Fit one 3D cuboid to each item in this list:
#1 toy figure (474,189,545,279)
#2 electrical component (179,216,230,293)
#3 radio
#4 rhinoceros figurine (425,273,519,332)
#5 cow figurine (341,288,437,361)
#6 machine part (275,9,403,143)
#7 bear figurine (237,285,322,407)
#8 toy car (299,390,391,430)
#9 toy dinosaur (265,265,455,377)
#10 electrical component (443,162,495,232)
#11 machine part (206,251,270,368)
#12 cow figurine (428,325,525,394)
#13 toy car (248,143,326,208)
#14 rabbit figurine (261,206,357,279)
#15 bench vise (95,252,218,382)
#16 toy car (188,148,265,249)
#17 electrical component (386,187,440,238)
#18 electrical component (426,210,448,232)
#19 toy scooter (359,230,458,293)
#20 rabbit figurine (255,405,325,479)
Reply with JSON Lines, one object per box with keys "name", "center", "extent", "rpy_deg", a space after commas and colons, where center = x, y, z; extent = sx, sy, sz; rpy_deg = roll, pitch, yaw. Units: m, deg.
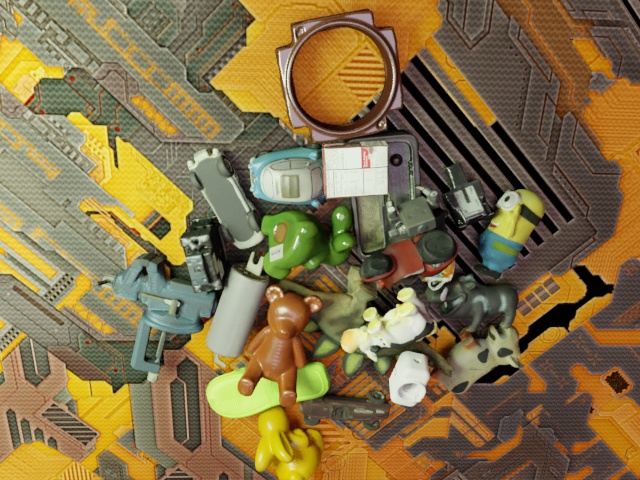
{"name": "toy figure", "center": [0.362, -0.013, 1.035], "extent": [0.089, 0.082, 0.180], "rpy_deg": [13, 103, -29]}
{"name": "electrical component", "center": [-0.211, 0.029, 0.987], "extent": [0.058, 0.134, 0.114], "rpy_deg": [-11, 110, 3]}
{"name": "radio", "center": [0.120, -0.086, 0.994], "extent": [0.131, 0.073, 0.229], "rpy_deg": [-8, 112, 0]}
{"name": "rhinoceros figurine", "center": [0.308, 0.122, 1.085], "extent": [0.190, 0.073, 0.112], "rpy_deg": [3, 112, -5]}
{"name": "cow figurine", "center": [0.124, 0.168, 0.980], "extent": [0.167, 0.068, 0.098], "rpy_deg": [-33, 116, 20]}
{"name": "machine part", "center": [0.034, -0.274, 0.912], "extent": [0.202, 0.087, 0.200], "rpy_deg": [-11, 111, -1]}
{"name": "bear figurine", "center": [-0.071, 0.192, 1.001], "extent": [0.120, 0.132, 0.195], "rpy_deg": [18, 122, -4]}
{"name": "toy car", "center": [0.056, 0.371, 1.179], "extent": [0.202, 0.053, 0.089], "rpy_deg": [9, 107, -5]}
{"name": "toy dinosaur", "center": [0.054, 0.159, 1.068], "extent": [0.471, 0.105, 0.198], "rpy_deg": [31, 110, -2]}
{"name": "electrical component", "center": [0.270, -0.082, 1.014], "extent": [0.075, 0.047, 0.119], "rpy_deg": [-26, 77, 4]}
{"name": "machine part", "center": [-0.158, 0.133, 1.024], "extent": [0.079, 0.079, 0.243], "rpy_deg": [19, 106, -10]}
{"name": "cow figurine", "center": [0.337, 0.249, 1.130], "extent": [0.127, 0.085, 0.195], "rpy_deg": [43, 102, -13]}
{"name": "toy car", "center": [-0.048, -0.111, 0.961], "extent": [0.162, 0.103, 0.109], "rpy_deg": [-2, 110, -5]}
{"name": "rabbit figurine", "center": [-0.002, -0.003, 0.993], "extent": [0.170, 0.121, 0.159], "rpy_deg": [13, 146, -42]}
{"name": "bench vise", "center": [-0.321, 0.154, 1.032], "extent": [0.223, 0.129, 0.240], "rpy_deg": [12, 98, -17]}
{"name": "toy car", "center": [-0.171, -0.075, 0.993], "extent": [0.073, 0.056, 0.201], "rpy_deg": [-23, 109, 12]}
{"name": "electrical component", "center": [0.162, -0.051, 0.939], "extent": [0.102, 0.078, 0.045], "rpy_deg": [-15, 136, 7]}
{"name": "electrical component", "center": [0.222, -0.021, 1.020], "extent": [0.021, 0.094, 0.063], "rpy_deg": [7, 113, 30]}
{"name": "toy scooter", "center": [0.155, 0.047, 0.970], "extent": [0.184, 0.075, 0.135], "rpy_deg": [-16, 155, -9]}
{"name": "rabbit figurine", "center": [-0.085, 0.437, 1.157], "extent": [0.122, 0.162, 0.173], "rpy_deg": [-24, 93, 18]}
